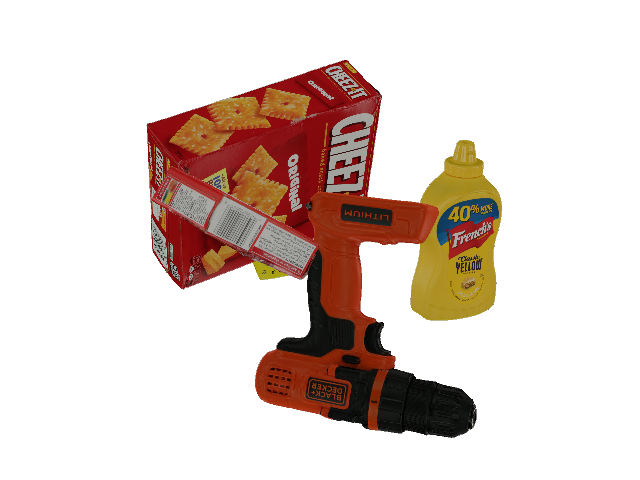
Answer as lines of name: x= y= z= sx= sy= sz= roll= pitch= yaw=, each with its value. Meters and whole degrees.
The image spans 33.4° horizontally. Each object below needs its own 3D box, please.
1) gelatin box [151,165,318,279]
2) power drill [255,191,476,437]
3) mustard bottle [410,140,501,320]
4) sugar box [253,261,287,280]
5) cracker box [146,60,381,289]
gelatin box: x=-0.055 y=-0.011 z=0.697 sx=0.089 sy=0.030 sz=0.073 roll=28 pitch=0 yaw=-40
power drill: x=0.046 y=0.060 z=0.868 sx=0.184 sy=0.187 sz=0.057 roll=9 pitch=-1 yaw=14
mustard bottle: x=0.148 y=-0.013 z=1.142 sx=0.096 sy=0.192 sz=0.058 roll=-8 pitch=22 yaw=-24
sugar box: x=-0.068 y=-0.049 z=1.329 sx=0.048 sy=0.176 sz=0.093 roll=-9 pitch=25 yaw=-12
cracker box: x=-0.053 y=-0.060 z=1.006 sx=0.213 sy=0.164 sz=0.072 roll=-21 pitch=51 yaw=-25
